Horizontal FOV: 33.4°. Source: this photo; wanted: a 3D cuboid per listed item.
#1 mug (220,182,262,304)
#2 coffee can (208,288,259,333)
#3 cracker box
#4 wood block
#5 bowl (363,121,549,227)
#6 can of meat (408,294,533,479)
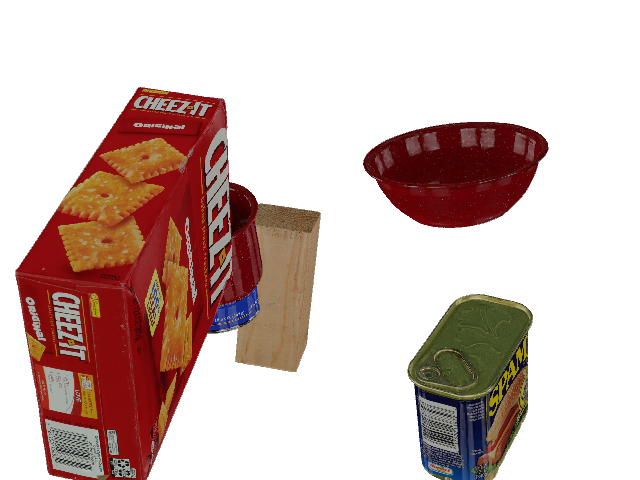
[{"bbox_3d":[-0.107,0.000,0.989,0.117,0.081,0.093,27,51,34],"label":"mug"},{"bbox_3d":[-0.128,0.023,1.244,0.103,0.140,0.103,-4,25,2],"label":"coffee can"},{"bbox_3d":[-0.114,0.024,0.688,0.072,0.164,0.213,8,37,8],"label":"cracker box"},{"bbox_3d":[-0.059,0.064,1.473,0.090,0.206,0.090,9,21,6],"label":"wood block"},{"bbox_3d":[0.121,-0.054,0.943,0.162,0.055,0.162,-8,23,3],"label":"bowl"},{"bbox_3d":[0.102,0.100,0.708,0.058,0.084,0.102,12,37,27],"label":"can of meat"}]
